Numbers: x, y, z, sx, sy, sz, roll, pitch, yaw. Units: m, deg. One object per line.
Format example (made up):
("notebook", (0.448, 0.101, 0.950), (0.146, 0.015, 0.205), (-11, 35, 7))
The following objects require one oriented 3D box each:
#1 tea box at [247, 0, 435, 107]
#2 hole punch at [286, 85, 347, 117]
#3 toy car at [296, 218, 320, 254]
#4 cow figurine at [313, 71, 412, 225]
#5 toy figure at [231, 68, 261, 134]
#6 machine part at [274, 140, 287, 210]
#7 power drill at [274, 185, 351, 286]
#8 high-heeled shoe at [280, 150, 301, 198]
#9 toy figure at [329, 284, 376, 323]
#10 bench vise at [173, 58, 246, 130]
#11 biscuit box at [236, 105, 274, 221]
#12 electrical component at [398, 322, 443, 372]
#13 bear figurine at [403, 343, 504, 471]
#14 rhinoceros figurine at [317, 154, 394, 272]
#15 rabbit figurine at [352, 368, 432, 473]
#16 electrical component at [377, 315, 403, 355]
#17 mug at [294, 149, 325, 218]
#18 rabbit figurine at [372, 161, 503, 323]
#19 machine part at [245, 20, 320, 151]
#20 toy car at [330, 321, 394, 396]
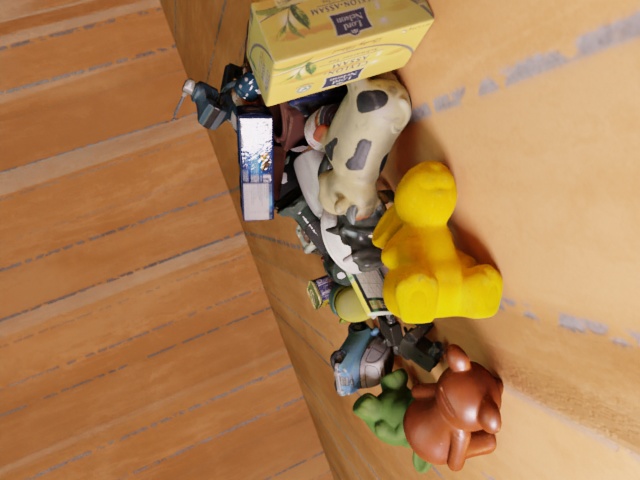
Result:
("tea box", (0.016, -0.205, 0.546), (0.098, 0.170, 0.068), (128, 120, -76))
("hole punch", (-0.007, -0.244, 0.718), (0.142, 0.116, 0.092), (63, 157, 25))
("toy car", (-0.017, -0.024, 1.204), (0.201, 0.056, 0.073), (112, 136, -72))
("cow figurine", (0.052, -0.107, 0.663), (0.127, 0.085, 0.194), (57, 139, 30))
("toy figure", (-0.132, -0.241, 0.969), (0.064, 0.058, 0.154), (27, 156, 6))
("machine part", (-0.108, -0.145, 1.093), (0.179, 0.056, 0.179), (-173, 90, -78))
("power drill", (-0.002, -0.003, 1.030), (0.207, 0.086, 0.232), (58, 178, -14))
("high-heeled shoe", (-0.083, -0.156, 1.231), (0.249, 0.086, 0.145), (-142, 39, -61))
("toy figure", (0.060, 0.122, 1.047), (0.082, 0.089, 0.180), (62, 165, -5))
("bench vise", (-0.209, -0.341, 1.253), (0.128, 0.223, 0.241), (122, 155, -47))
("biscuit box", (-0.115, -0.135, 0.955), (0.063, 0.059, 0.202), (-110, 19, -57))
("electrical component", (0.155, 0.158, 0.831), (0.078, 0.045, 0.102), (30, 152, 23))
("bear figurine", (0.185, 0.209, 0.686), (0.120, 0.132, 0.195), (60, 146, 32))
("rhinoceros figurine", (0.047, -0.046, 0.787), (0.112, 0.073, 0.190), (-41, 63, 43))
("rabbit figurine", (0.155, 0.306, 0.908), (0.159, 0.121, 0.170), (64, 151, 7))
("electrical component", (0.128, 0.161, 0.982), (0.063, 0.021, 0.093), (-139, 30, -65))
("mug", (0.009, -0.090, 0.928), (0.109, 0.081, 0.107), (29, -135, -62))
("rabbit figurine", (0.125, -0.003, 0.611), (0.162, 0.122, 0.173), (-133, 37, -80))
("machine part", (-0.061, -0.274, 0.936), (0.201, 0.087, 0.201), (119, 129, -75))
("toy car", (0.091, 0.233, 1.048), (0.103, 0.161, 0.109), (3, 114, 26))
